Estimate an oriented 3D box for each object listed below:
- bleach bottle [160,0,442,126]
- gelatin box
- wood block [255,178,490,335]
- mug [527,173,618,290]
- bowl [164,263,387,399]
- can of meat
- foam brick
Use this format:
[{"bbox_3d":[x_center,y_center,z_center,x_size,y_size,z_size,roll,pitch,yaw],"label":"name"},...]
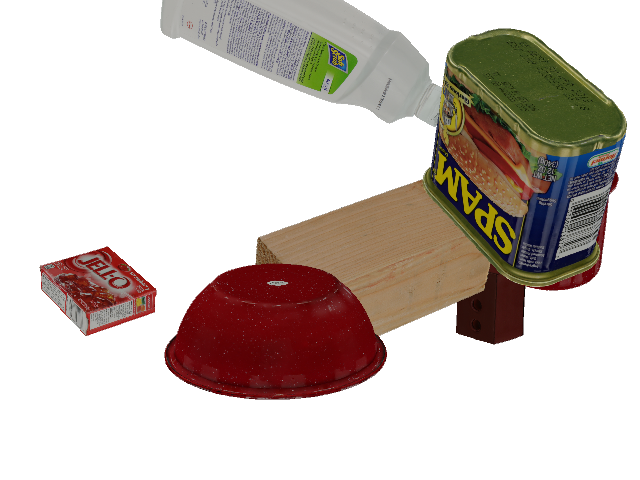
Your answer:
[{"bbox_3d":[-0.010,-0.162,0.887,0.251,0.068,0.103,30,-36,7],"label":"bleach bottle"},{"bbox_3d":[-0.205,0.044,0.982,0.073,0.030,0.089,-18,39,-36],"label":"gelatin box"},{"bbox_3d":[0.050,0.024,0.977,0.205,0.090,0.091,-20,46,-28],"label":"wood block"},{"bbox_3d":[0.169,-0.020,0.828,0.093,0.081,0.117,-24,36,-31],"label":"mug"},{"bbox_3d":[-0.032,0.056,0.766,0.162,0.055,0.162,1,17,0],"label":"bowl"},{"bbox_3d":[0.098,-0.043,0.522,0.057,0.084,0.102,-18,47,-21],"label":"can of meat"},{"bbox_3d":[0.177,0.062,1.106,0.051,0.078,0.053,-14,20,-42],"label":"foam brick"}]
